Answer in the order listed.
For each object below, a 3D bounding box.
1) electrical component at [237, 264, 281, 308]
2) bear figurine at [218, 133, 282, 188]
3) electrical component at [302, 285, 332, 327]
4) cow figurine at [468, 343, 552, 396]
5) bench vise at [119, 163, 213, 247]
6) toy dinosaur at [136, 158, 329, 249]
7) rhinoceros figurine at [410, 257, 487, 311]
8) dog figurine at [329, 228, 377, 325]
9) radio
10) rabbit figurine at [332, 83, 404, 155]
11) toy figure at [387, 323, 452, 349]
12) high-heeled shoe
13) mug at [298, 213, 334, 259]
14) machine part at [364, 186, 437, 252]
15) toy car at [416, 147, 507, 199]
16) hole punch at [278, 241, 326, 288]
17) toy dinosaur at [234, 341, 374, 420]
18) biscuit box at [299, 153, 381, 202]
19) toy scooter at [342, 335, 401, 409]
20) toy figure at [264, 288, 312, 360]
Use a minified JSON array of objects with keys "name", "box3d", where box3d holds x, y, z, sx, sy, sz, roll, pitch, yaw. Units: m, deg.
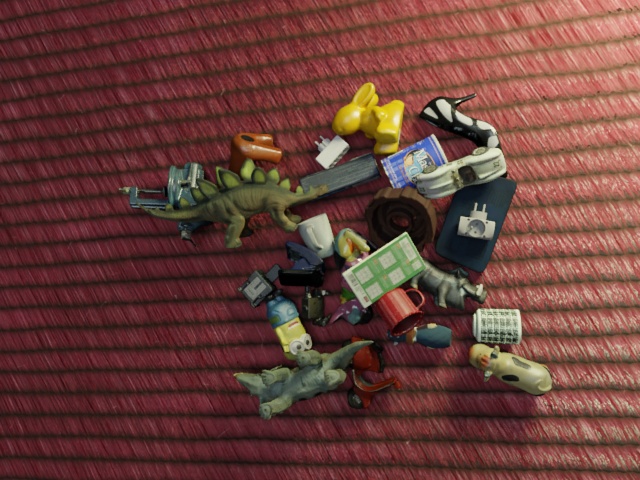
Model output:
[{"name":"electrical component","box3d":[-0.150,0.114,1.410,0.119,0.047,0.075,-41,82,10]},{"name":"bear figurine","box3d":[-0.195,-0.175,1.405,0.132,0.120,0.195,2,122,-27]},{"name":"electrical component","box3d":[-0.007,0.169,1.369,0.045,0.078,0.102,-1,82,36]},{"name":"cow figurine","box3d":[0.435,0.297,1.236,0.195,0.127,0.085,22,90,10]},{"name":"bench vise","box3d":[-0.401,-0.103,1.424,0.241,0.129,0.223,2,81,-5]},{"name":"toy dinosaur","box3d":[-0.211,-0.088,1.327,0.472,0.105,0.198,-14,107,3]},{"name":"rhinoceros figurine","box3d":[0.307,0.110,1.301,0.190,0.073,0.112,27,83,14]},{"name":"dog figurine","box3d":[0.075,0.104,1.332,0.192,0.108,0.219,36,99,9]},{"name":"radio","box3d":[0.369,-0.047,1.287,0.131,0.073,0.229,20,91,13]},{"name":"rabbit figurine","box3d":[0.116,-0.300,1.325,0.173,0.122,0.162,5,85,13]},{"name":"toy figure","box3d":[0.243,0.233,1.316,0.155,0.057,0.064,4,83,18]},{"name":"high-heeled shoe","box3d":[0.345,-0.241,1.295,0.145,0.086,0.248,-23,80,14]},{"name":"mug","box3d":[-0.003,-0.004,1.355,0.081,0.109,0.107,-24,97,8]},{"name":"machine part","box3d":[0.194,-0.048,1.285,0.180,0.056,0.179,14,130,17]},{"name":"toy car","box3d":[0.319,-0.150,1.224,0.202,0.056,0.073,-19,124,17]},{"name":"hole punch","box3d":[-0.042,0.064,1.351,0.116,0.142,0.092,6,65,1]},{"name":"toy dinosaur","box3d":[-0.024,0.330,1.296,0.405,0.192,0.131,-22,77,17]},{"name":"biscuit box","box3d":[0.050,-0.156,1.366,0.203,0.059,0.062,-18,86,11]},{"name":"toy scooter","box3d":[0.128,0.324,1.330,0.135,0.075,0.183,-7,90,12]},{"name":"toy figure","box3d":[-0.083,0.218,1.374,0.082,0.089,0.180,-27,82,-10]}]
